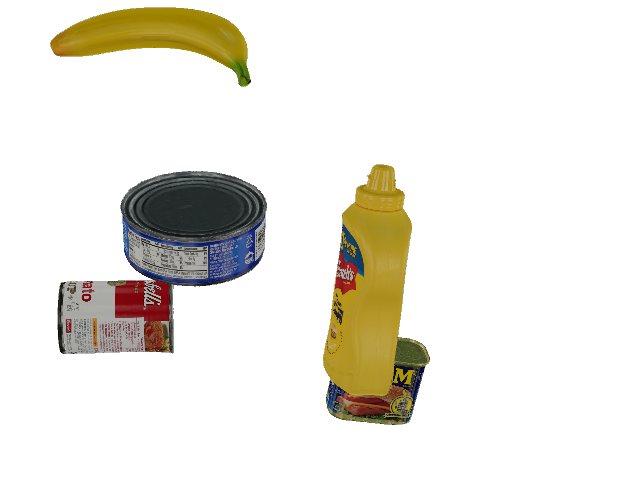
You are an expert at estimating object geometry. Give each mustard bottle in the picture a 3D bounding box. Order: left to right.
[{"bbox_3d":[0.042,0.029,0.914,0.058,0.192,0.096,3,18,-12],"label":"mustard bottle"}]

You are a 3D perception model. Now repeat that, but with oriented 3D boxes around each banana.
[{"bbox_3d":[-0.146,-0.184,0.965,0.198,0.037,0.069,10,46,16],"label":"banana"}]

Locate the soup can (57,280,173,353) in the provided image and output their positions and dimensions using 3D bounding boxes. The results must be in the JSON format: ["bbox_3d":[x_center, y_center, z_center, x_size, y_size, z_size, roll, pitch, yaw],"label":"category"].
[{"bbox_3d":[-0.186,0.070,0.979,0.102,0.068,0.068,0,0,-7],"label":"soup can"}]

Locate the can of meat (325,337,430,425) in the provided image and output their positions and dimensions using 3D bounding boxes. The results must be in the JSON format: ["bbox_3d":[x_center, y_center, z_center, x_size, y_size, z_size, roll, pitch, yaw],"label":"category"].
[{"bbox_3d":[0.061,0.154,1.186,0.102,0.084,0.057,8,22,-11],"label":"can of meat"}]

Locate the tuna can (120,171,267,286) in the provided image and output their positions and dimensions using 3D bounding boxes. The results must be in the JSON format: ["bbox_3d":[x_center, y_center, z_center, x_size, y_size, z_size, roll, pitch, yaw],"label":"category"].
[{"bbox_3d":[-0.075,-0.008,0.636,0.086,0.034,0.086,2,29,-1],"label":"tuna can"}]
